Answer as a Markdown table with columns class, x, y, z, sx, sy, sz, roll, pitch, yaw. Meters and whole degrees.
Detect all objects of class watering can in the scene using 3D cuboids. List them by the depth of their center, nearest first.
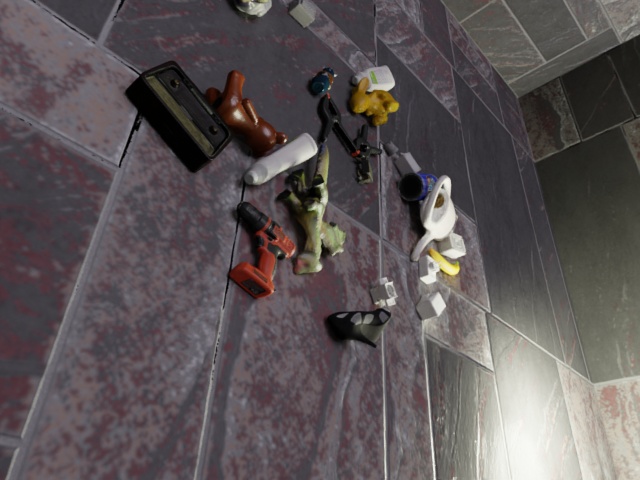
| class | x | y | z | sx | sy | sz | roll | pitch | yaw |
| --- | --- | --- | --- | --- | --- | --- | --- | --- | --- |
| watering can | 0.408 | -0.060 | 1.854 | 0.221 | 0.104 | 0.351 | 41 | 67 | -57 |

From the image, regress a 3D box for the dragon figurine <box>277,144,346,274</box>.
| class | x | y | z | sx | sy | sz | roll | pitch | yaw |
| --- | --- | --- | --- | --- | --- | --- | --- | --- | --- |
| dragon figurine | 0.004 | -0.071 | 1.407 | 0.238 | 0.122 | 0.420 | 64 | 34 | -30 |

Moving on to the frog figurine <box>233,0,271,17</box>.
| class | x | y | z | sx | sy | sz | roll | pitch | yaw |
| --- | --- | --- | --- | --- | --- | --- | --- | --- | --- |
| frog figurine | -0.209 | -0.741 | 1.559 | 0.137 | 0.122 | 0.160 | 47 | 2 | -10 |
